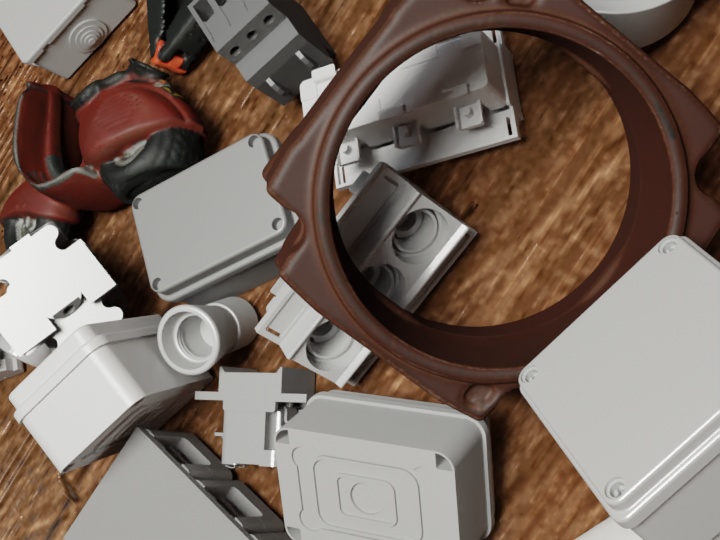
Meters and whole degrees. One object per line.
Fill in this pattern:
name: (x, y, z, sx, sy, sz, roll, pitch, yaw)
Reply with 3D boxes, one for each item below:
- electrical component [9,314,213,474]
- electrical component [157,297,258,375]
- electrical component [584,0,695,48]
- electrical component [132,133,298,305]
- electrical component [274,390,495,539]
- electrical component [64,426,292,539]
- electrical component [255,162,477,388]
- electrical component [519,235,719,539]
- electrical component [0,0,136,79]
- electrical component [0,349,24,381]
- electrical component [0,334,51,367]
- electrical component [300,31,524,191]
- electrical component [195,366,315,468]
electrical component: (-0.156, 0.075, 0.681, 0.078, 0.113, 0.057, -42, 80, 13)
electrical component: (-0.094, 0.039, 0.688, 0.044, 0.065, 0.044, 4, 100, 22)
electrical component: (0.144, -0.175, 0.609, 0.108, 0.060, 0.108, -3, 70, 8)
electrical component: (-0.085, -0.031, 0.703, 0.113, 0.057, 0.078, -25, 69, 21)
electrical component: (0.016, 0.116, 0.607, 0.113, 0.057, 0.078, 4, 110, 28)
electrical component: (-0.097, 0.178, 0.663, 0.150, 0.062, 0.089, 38, 98, 28)
electrical component: (0.000, 0.000, 0.646, 0.121, 0.079, 0.063, -52, 33, 9)
electrical component: (0.142, 0.055, 0.485, 0.109, 0.056, 0.108, -44, 30, 8)
electrical component: (-0.229, -0.207, 0.818, 0.100, 0.048, 0.099, -43, 64, 13)
electrical component: (-0.302, 0.059, 0.800, 0.089, 0.050, 0.055, -20, 71, 22)
electrical component: (-0.226, 0.033, 0.772, 0.044, 0.044, 0.065, 28, 88, 29)
electrical component: (0.029, -0.104, 0.656, 0.121, 0.063, 0.078, -14, 73, 24)
electrical component: (-0.059, 0.093, 0.674, 0.081, 0.042, 0.063, -2, 82, 27)
